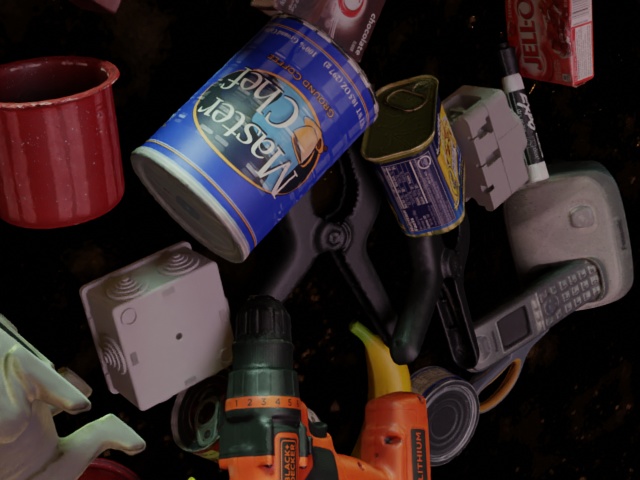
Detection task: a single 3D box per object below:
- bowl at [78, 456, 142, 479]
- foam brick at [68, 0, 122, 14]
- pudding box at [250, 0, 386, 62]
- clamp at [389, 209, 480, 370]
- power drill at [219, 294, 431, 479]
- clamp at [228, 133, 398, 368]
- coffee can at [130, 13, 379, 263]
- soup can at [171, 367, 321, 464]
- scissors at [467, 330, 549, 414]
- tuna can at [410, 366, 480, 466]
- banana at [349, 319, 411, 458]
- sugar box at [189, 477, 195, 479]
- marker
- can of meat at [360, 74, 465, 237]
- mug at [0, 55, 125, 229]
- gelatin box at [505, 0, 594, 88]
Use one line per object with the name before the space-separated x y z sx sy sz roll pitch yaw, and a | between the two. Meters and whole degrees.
bowl | -0.174 0.239 0.757 0.161 0.055 0.162 -13 112 -35
foam brick | -0.151 -0.177 0.636 0.078 0.053 0.051 29 86 -41
pudding box | 0.010 -0.197 0.763 0.089 0.039 0.113 25 89 -40
clamp | 0.090 0.026 0.867 0.120 0.039 0.171 -2 86 -60
power drill | 0.005 0.141 0.781 0.187 0.057 0.184 15 70 -45
clamp | -0.005 0.001 0.819 0.164 0.036 0.210 -9 107 -29
coffee can | -0.043 -0.069 0.723 0.140 0.103 0.102 -47 128 -16
soup can | -0.054 0.143 0.809 0.102 0.069 0.068 33 83 -40
scissors | 0.197 0.076 1.015 0.201 0.016 0.096 -49 128 -14
tuna can | 0.103 0.159 0.958 0.085 0.034 0.086 -13 112 -34
banana | 0.040 0.165 0.914 0.069 0.037 0.198 8 98 -9
sugar box | -0.106 0.266 0.747 0.093 0.048 0.176 44 79 -29
marker | 0.170 -0.109 0.906 0.020 0.020 0.121 -18 95 -32
can of meat | 0.075 -0.064 0.823 0.102 0.057 0.084 -79 149 -49
mug | -0.175 -0.058 0.644 0.117 0.093 0.081 -5 117 -4
gelatin box | 0.189 -0.176 0.887 0.030 0.073 0.089 -24 119 -30
